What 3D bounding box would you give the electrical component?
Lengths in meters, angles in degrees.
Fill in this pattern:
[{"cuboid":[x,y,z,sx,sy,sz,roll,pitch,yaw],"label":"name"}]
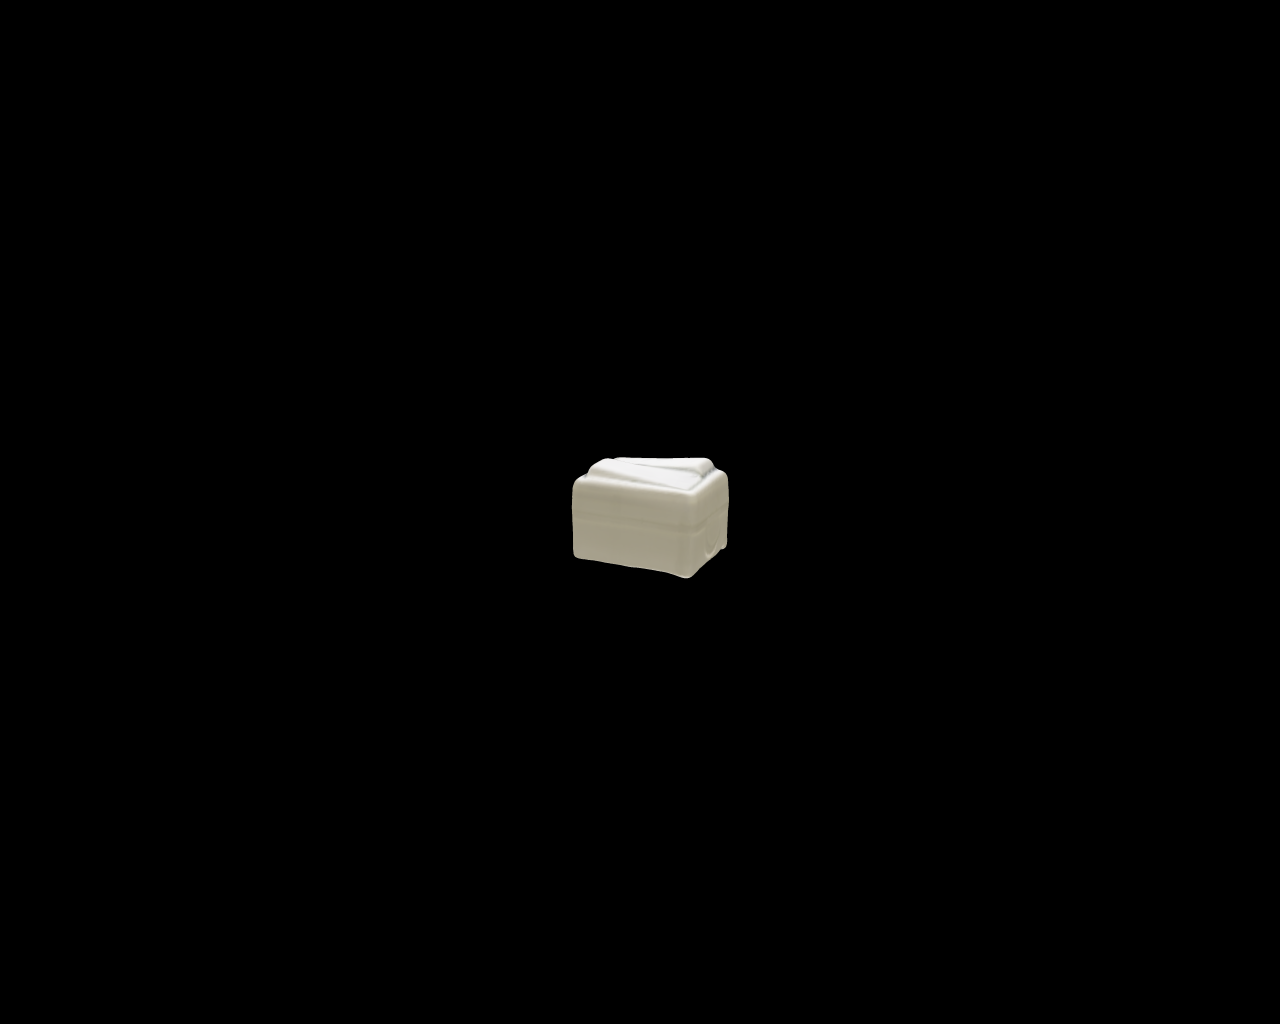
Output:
[{"cuboid":[0.001,-0.003,0.650,0.096,0.061,0.062,8,20,24],"label":"electrical component"}]
